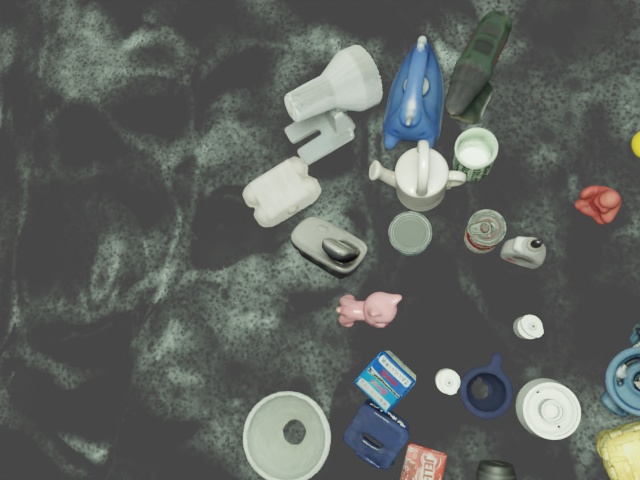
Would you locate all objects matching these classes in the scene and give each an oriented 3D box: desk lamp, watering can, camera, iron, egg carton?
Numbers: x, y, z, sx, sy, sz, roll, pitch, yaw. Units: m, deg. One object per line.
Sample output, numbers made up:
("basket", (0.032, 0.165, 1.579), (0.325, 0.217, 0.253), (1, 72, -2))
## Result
("desk lamp", (0.020, -0.261, 1.119), (0.203, 0.214, 0.118), (-32, 76, 2))
("watering can", (0.183, -0.121, 1.079), (0.172, 0.194, 0.101), (-18, 77, 5))
("camera", (0.325, 0.464, 0.999), (0.143, 0.101, 0.137), (2, 80, 9))
("iron", (0.192, -0.312, 1.139), (0.118, 0.141, 0.258), (7, 81, 10))
("egg carton", (-0.078, -0.097, 1.179), (0.150, 0.069, 0.107), (-33, 77, 2))

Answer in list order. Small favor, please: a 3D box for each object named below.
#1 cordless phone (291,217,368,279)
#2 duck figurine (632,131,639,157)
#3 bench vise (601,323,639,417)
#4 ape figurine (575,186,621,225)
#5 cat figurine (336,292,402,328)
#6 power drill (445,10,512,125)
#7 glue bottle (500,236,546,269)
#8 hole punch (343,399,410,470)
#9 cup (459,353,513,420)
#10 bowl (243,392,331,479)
("cordless phone", (0.010, 0.004, 1.087), (0.147, 0.185, 0.094), (27, 85, 13))
("duck figurine", (0.653, -0.196, 1.075), (0.104, 0.086, 0.077), (-10, 78, 7))
("bench vise", (0.553, 0.200, 0.950), (0.121, 0.220, 0.207), (14, 82, 11))
("ape figurine", (0.529, -0.070, 1.069), (0.076, 0.092, 0.078), (-13, 78, 7))
("cat figurine", (0.092, 0.132, 1.086), (0.127, 0.118, 0.067), (-2, 79, 9))
("power drill", (0.291, -0.303, 1.087), (0.075, 0.208, 0.230), (23, 84, 12))
("glue bottle", (0.376, 0.017, 1.035), (0.078, 0.173, 0.037), (16, 83, 12))
("hole punch", (0.104, 0.363, 1.056), (0.108, 0.091, 0.101), (31, 86, 13))
("cup", (0.301, 0.261, 1.042), (0.091, 0.095, 0.118), (18, 83, 12))
("bowl", (-0.057, 0.371, 1.088), (0.167, 0.075, 0.167), (-2, 80, 9))
